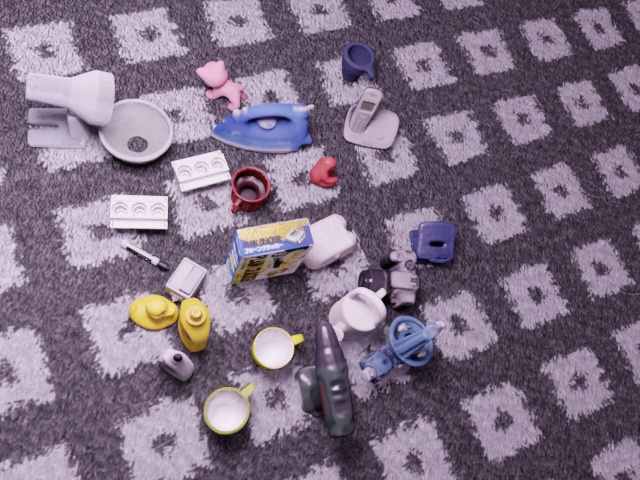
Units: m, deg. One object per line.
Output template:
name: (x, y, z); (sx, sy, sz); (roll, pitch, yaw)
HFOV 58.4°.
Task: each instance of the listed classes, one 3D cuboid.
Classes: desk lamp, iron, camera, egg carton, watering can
desk lamp: (-0.555, -0.292, 1.269); (0.203, 0.213, 0.118); (-3, 71, -17)
iron: (-0.140, -0.298, 1.430); (0.259, 0.141, 0.118); (-5, 72, -17)
camera: (0.168, 0.091, 1.399); (0.137, 0.100, 0.143); (7, 69, -13)
egg carton: (0.013, 0.005, 1.403); (0.150, 0.069, 0.107); (-28, 80, -23)
watering can: (0.089, 0.167, 1.297); (0.101, 0.194, 0.173); (29, 65, -4)

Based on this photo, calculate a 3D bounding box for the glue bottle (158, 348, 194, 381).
glue bottle: (-0.293, 0.249, 1.169); (0.078, 0.173, 0.037); (31, 65, -3)

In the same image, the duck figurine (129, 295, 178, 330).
duck figurine: (-0.358, 0.150, 1.234); (0.105, 0.086, 0.077); (7, 69, -13)

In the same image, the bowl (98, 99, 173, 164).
bowl: (-0.436, -0.247, 1.363); (0.168, 0.074, 0.167); (5, 69, -14)

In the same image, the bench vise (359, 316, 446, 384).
bench vise: (0.193, 0.252, 1.281); (0.121, 0.219, 0.208); (38, 65, 0)

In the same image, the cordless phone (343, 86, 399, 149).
cordless phone: (0.148, -0.324, 1.498); (0.148, 0.185, 0.094); (8, 68, -13)

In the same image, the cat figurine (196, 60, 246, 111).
cat figurine: (-0.247, -0.403, 1.451); (0.128, 0.117, 0.067); (24, 66, -6)

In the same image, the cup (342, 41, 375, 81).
cup: (0.105, -0.477, 1.592); (0.092, 0.095, 0.117); (-32, 81, -23)

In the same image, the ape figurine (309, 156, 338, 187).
ape figurine: (0.015, -0.180, 1.459); (0.076, 0.092, 0.078); (-3, 71, -17)

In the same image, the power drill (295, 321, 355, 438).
power drill: (0.009, 0.302, 1.216); (0.076, 0.208, 0.229); (-10, 73, -19)

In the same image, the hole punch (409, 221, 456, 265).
hole punch: (0.294, 0.009, 1.470); (0.109, 0.091, 0.101); (2, 70, -15)
